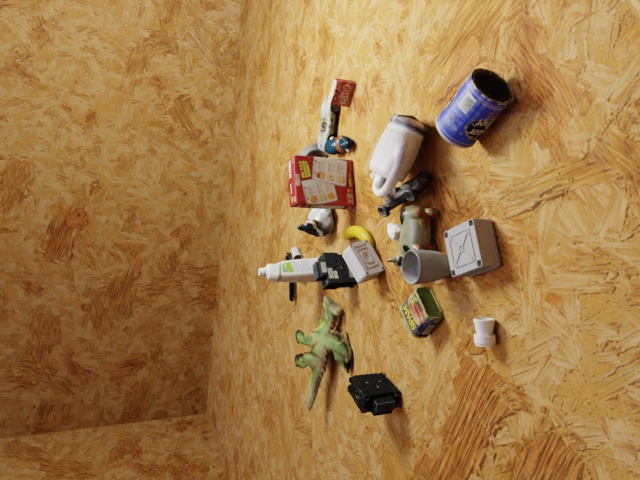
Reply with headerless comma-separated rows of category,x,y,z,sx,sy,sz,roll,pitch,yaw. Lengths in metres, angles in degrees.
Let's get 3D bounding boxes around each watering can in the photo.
watering can,0.192,-0.228,1.379,0.104,0.222,0.351,23,12,-6

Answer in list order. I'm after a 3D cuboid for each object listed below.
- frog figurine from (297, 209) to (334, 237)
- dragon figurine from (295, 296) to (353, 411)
frog figurine,0.006,-0.094,1.870,0.123,0.162,0.135,31,-27,0
dragon figurine,0.023,0.396,1.767,0.122,0.412,0.241,1,-5,-32
